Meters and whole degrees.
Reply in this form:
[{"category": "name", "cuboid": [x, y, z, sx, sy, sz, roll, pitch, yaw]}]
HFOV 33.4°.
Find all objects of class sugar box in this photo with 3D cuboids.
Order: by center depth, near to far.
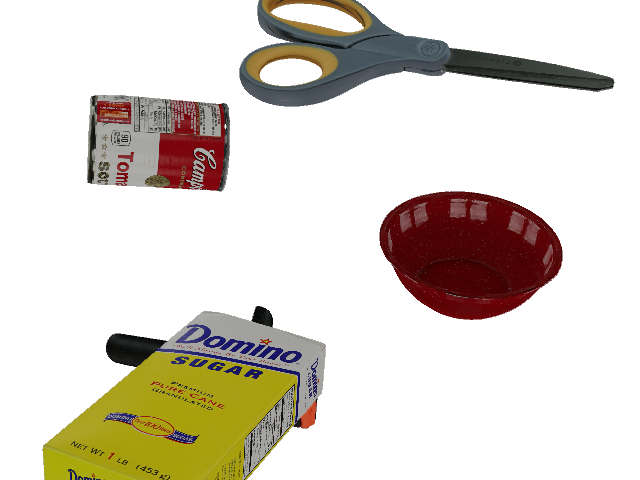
[{"category": "sugar box", "cuboid": [-0.074, 0.104, 0.635, 0.093, 0.048, 0.176, 14, 30, 20]}]

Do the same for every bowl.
[{"category": "bowl", "cuboid": [0.131, 0.021, 0.954, 0.162, 0.055, 0.162, 2, 36, -2]}]

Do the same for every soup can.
[{"category": "soup can", "cuboid": [-0.123, -0.074, 0.808, 0.102, 0.068, 0.068, 2, -1, -13]}]

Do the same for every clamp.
[{"category": "clamp", "cuboid": [-0.060, 0.103, 0.905, 0.164, 0.036, 0.210, -14, 22, -40]}]

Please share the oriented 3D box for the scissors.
[{"category": "scissors", "cuboid": [0.043, -0.088, 0.569, 0.202, 0.096, 0.016, 25, -32, 23]}]
